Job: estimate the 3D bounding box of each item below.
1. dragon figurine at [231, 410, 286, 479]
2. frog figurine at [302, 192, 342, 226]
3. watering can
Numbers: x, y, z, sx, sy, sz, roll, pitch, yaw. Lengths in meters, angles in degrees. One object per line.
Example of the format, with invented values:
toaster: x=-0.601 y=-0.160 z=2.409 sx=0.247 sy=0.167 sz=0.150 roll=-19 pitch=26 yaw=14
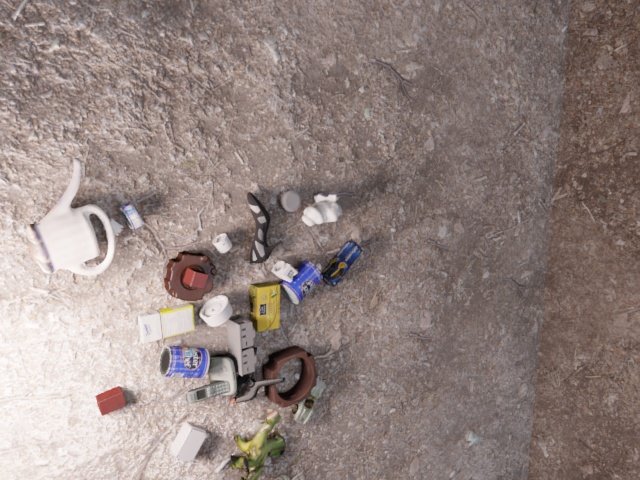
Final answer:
dragon figurine: x=-0.219 y=0.839 z=1.973 sx=0.243 sy=0.123 sz=0.406 roll=-4 pitch=107 yaw=-43
frog figurine: x=0.006 y=-0.100 z=1.984 sx=0.120 sy=0.138 sz=0.163 roll=80 pitch=31 yaw=-49
watering can: x=-0.732 y=-0.046 z=1.491 sx=0.226 sy=0.104 sz=0.343 roll=-24 pitch=110 yaw=-30
